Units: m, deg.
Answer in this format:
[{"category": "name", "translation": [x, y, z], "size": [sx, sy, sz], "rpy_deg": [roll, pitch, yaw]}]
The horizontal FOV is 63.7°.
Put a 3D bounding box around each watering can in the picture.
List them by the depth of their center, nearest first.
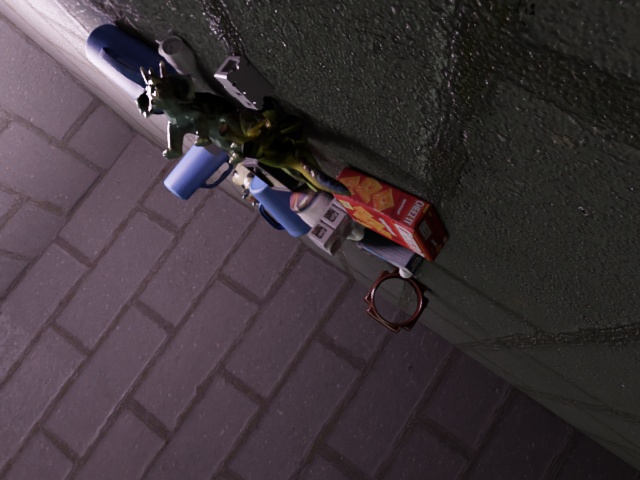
[{"category": "watering can", "translation": [0.005, -0.076, 1.502], "size": [0.222, 0.104, 0.349], "rpy_deg": [38, 173, -19]}]

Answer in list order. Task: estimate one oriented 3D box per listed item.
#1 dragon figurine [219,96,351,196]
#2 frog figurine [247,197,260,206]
[{"category": "dragon figurine", "translation": [-0.056, -0.169, 1.066], "size": [0.415, 0.122, 0.240], "rpy_deg": [43, -176, 26]}, {"category": "frog figurine", "translation": [-0.208, -0.168, 1.929], "size": [0.138, 0.125, 0.156], "rpy_deg": [12, 154, 18]}]
